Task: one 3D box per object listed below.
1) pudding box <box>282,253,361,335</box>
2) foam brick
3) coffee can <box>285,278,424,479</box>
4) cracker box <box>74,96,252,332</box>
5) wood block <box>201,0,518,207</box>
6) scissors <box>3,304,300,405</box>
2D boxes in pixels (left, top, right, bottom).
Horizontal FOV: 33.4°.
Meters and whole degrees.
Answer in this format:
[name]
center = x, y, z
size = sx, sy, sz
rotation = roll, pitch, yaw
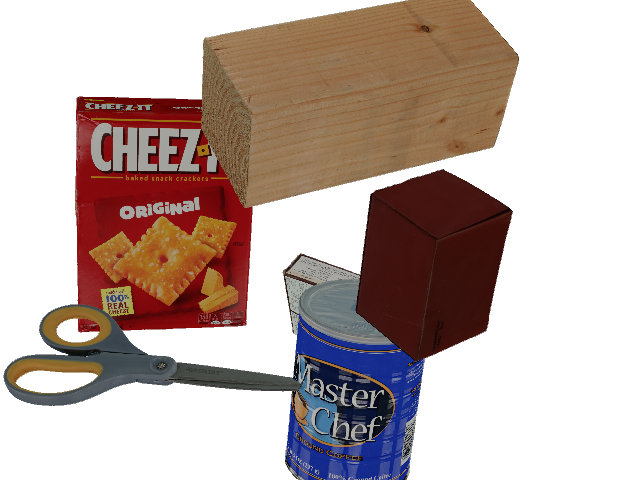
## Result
[pudding box]
center = 0.020, 0.071, 1.091
size = 0.114, 0.090, 0.039
rotation = 18, 44, 28
[foam brick]
center = 0.056, 0.012, 0.546
size = 0.052, 0.078, 0.051
rotation = -19, 41, -33
[coffee can]
center = 0.028, 0.114, 0.839
size = 0.103, 0.140, 0.103
rotation = 5, 21, -2
[cracker box]
center = -0.148, -0.023, 1.007
size = 0.164, 0.214, 0.072
rotation = 0, 20, -13
[wood block]
center = 0.026, -0.106, 0.774
size = 0.205, 0.091, 0.090
rotation = -15, -39, -20
[scissors]
center = -0.118, 0.077, 0.747
size = 0.201, 0.016, 0.096
rotation = -5, 43, -2
